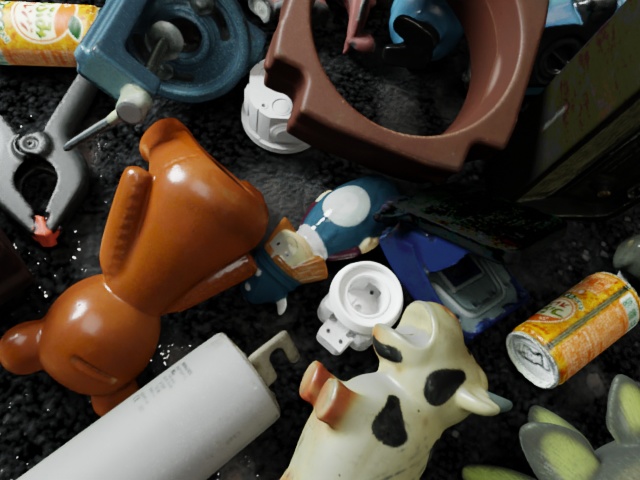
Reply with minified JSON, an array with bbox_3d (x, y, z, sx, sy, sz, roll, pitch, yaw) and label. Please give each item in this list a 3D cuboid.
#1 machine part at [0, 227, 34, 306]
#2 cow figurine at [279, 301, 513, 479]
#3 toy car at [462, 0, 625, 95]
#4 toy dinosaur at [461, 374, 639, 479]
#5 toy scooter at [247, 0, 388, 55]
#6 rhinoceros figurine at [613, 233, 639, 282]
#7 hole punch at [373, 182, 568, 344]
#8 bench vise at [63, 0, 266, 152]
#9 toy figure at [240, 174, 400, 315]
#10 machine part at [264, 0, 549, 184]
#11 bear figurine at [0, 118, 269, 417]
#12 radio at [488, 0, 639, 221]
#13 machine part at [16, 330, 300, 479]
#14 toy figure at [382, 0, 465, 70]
[{"bbox_3d":[-0.265,-0.029,0.361,0.056,0.179,0.179,-36,76,-24],"label":"machine part"},{"bbox_3d":[0.045,0.133,0.364,0.127,0.085,0.195,27,82,-17],"label":"cow figurine"},{"bbox_3d":[0.221,-0.208,0.557,0.162,0.109,0.103,-8,45,0],"label":"toy car"},{"bbox_3d":[0.188,0.220,0.359,0.471,0.105,0.199,-27,65,-28],"label":"toy dinosaur"},{"bbox_3d":[0.000,-0.248,0.548,0.184,0.075,0.135,-1,68,-14],"label":"toy scooter"},{"bbox_3d":[0.350,0.059,0.471,0.190,0.073,0.112,41,78,8],"label":"rhinoceros figurine"},{"bbox_3d":[0.118,0.011,0.439,0.142,0.092,0.116,-21,40,-39],"label":"hole punch"},{"bbox_3d":[-0.145,-0.182,0.431,0.223,0.129,0.241,38,35,-33],"label":"bench vise"},{"bbox_3d":[-0.002,-0.001,0.450,0.154,0.057,0.064,-34,36,-19],"label":"toy figure"},{"bbox_3d":[0.067,-0.160,0.441,0.201,0.087,0.201,18,85,-10],"label":"machine part"},{"bbox_3d":[-0.129,0.023,0.402,0.120,0.132,0.196,38,96,-27],"label":"bear figurine"},{"bbox_3d":[0.248,-0.093,0.434,0.131,0.229,0.073,3,67,-13],"label":"radio"},{"bbox_3d":[-0.113,0.140,0.357,0.243,0.079,0.079,-35,76,-20],"label":"machine part"},{"bbox_3d":[0.126,-0.242,0.560,0.089,0.082,0.180,40,56,-20],"label":"toy figure"}]
